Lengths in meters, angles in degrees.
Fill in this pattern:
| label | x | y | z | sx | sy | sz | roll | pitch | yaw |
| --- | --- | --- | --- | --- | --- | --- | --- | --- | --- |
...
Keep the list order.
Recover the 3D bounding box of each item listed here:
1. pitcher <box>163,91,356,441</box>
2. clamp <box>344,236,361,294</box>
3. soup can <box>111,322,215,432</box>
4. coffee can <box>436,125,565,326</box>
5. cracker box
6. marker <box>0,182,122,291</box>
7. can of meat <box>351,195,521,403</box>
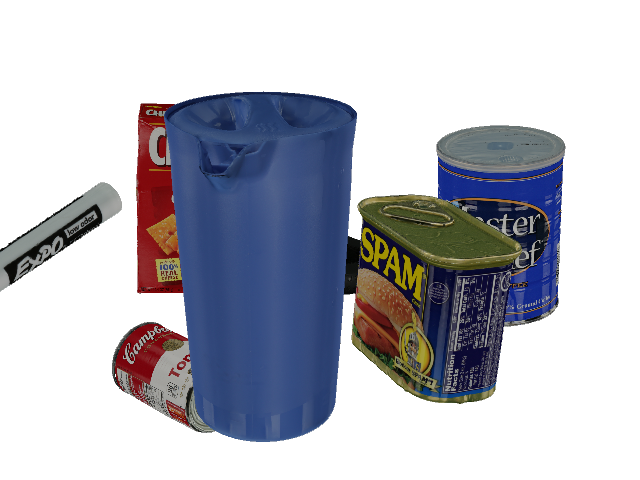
| label | x | y | z | sx | sy | sz | roll | pitch | yaw |
| --- | --- | --- | --- | --- | --- | --- | --- | --- | --- |
| pitcher | -0.038 | 0.014 | 0.786 | 0.149 | 0.243 | 0.145 | -10 | 24 | -26 |
| clamp | -0.022 | 0.023 | 1.066 | 0.210 | 0.036 | 0.164 | 10 | 29 | -10 |
| soup can | -0.123 | 0.118 | 0.926 | 0.102 | 0.068 | 0.068 | 19 | 12 | 39 |
| coffee can | 0.148 | -0.014 | 0.887 | 0.103 | 0.140 | 0.103 | -3 | 23 | 1 |
| cracker box | -0.130 | -0.045 | 1.237 | 0.164 | 0.214 | 0.072 | 1 | 22 | -7 |
| marker | -0.150 | 0.007 | 0.544 | 0.020 | 0.020 | 0.120 | 0 | 30 | 44 |
| can of meat | 0.058 | 0.030 | 0.579 | 0.057 | 0.084 | 0.102 | -5 | 22 | -25 |
